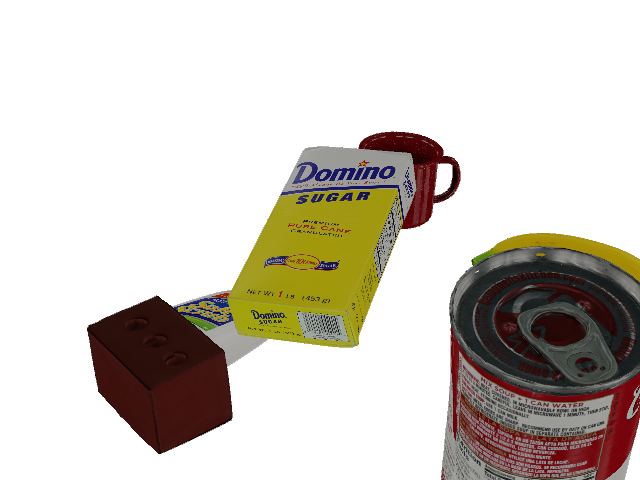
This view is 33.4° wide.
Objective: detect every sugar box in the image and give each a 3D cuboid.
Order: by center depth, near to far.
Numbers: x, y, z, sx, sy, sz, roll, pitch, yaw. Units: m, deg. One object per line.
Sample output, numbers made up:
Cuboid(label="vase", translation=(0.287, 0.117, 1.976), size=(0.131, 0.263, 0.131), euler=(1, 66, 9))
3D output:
Cuboid(label="sugar box", translation=(0.006, -0.001, 0.801), size=(0.093, 0.176, 0.048), euler=(5, -43, 19))

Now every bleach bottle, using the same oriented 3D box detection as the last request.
Cuboid(label="bleach bottle", translation=(-0.118, 0.094, 1.140), size=(0.103, 0.068, 0.250), euler=(17, 24, 29))

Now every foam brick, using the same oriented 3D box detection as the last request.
Cuboid(label="foam brick", translation=(-0.097, 0.080, 0.640), size=(0.052, 0.051, 0.078), euler=(-24, 38, -32))

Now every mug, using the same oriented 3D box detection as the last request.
Cuboid(label="mug", translation=(0.098, -0.066, 1.187), size=(0.117, 0.081, 0.093), euler=(-4, 30, -11))

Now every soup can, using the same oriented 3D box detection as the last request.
Cuboid(label="soup can", translation=(0.077, 0.063, 0.378), size=(0.068, 0.102, 0.068), euler=(-1, 39, 1))

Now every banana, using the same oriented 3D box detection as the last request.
Cuboid(label="banana", translation=(0.253, 0.026, 1.045), size=(0.198, 0.037, 0.069), euler=(10, 47, 26))
